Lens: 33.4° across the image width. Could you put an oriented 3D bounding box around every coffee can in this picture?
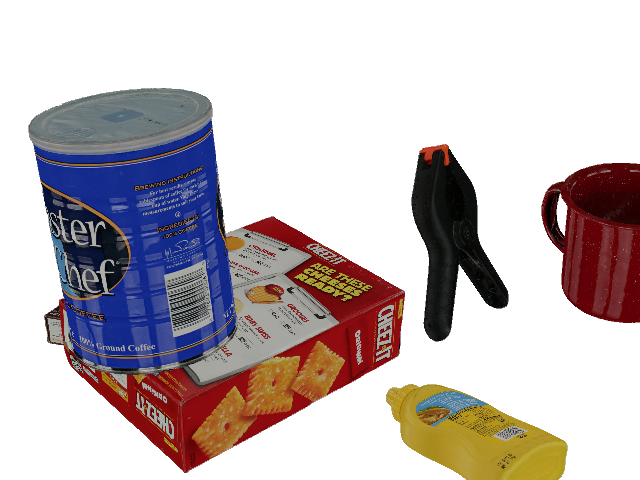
[{"bbox_3d":[-0.106,-0.008,0.624,0.103,0.140,0.103,-4,23,2],"label":"coffee can"}]

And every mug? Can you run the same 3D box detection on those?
[{"bbox_3d":[0.202,-0.001,0.744,0.093,0.081,0.117,-27,38,-35],"label":"mug"}]

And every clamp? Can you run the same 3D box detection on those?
[{"bbox_3d":[0.113,0.004,0.954,0.039,0.171,0.120,-12,13,37],"label":"clamp"}]

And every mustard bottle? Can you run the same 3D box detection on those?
[{"bbox_3d":[0.134,0.184,1.029,0.096,0.058,0.192,-14,25,-38],"label":"mustard bottle"}]

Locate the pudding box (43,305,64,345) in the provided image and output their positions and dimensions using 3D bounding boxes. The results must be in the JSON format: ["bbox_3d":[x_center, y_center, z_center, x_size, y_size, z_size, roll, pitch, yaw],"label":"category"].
[{"bbox_3d":[-0.232,0.088,1.179,0.114,0.039,0.090,5,20,19],"label":"pudding box"}]

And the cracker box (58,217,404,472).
[{"bbox_3d":[-0.067,0.070,0.826,0.213,0.072,0.164,-23,38,-36],"label":"cracker box"}]
